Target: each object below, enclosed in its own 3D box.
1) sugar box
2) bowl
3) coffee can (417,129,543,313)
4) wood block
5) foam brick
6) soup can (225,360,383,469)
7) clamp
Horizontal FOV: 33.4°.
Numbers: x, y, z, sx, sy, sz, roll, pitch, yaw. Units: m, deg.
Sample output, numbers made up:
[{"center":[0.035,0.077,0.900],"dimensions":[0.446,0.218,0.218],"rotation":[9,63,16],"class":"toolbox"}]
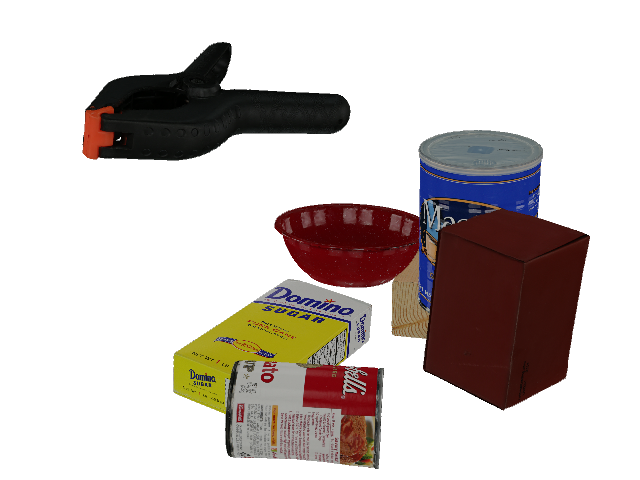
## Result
[{"center":[-0.037,0.091,0.919],"dimensions":[0.093,0.048,0.175],"rotation":[17,30,26],"class":"sugar box"},{"center":[0.033,0.008,1.104],"dimensions":[0.162,0.055,0.162],"rotation":[1,17,-1],"class":"bowl"},{"center":[0.135,-0.013,0.914],"dimensions":[0.103,0.140,0.103],"rotation":[-1,23,0],"class":"coffee can"},{"center":[0.169,0.064,1.620],"dimensions":[0.091,0.090,0.206],"rotation":[4,22,12],"class":"wood block"},{"center":[0.087,0.031,0.508],"dimensions":[0.052,0.078,0.051],"rotation":[-16,30,-41],"class":"foam brick"},{"center":[-0.009,0.117,0.725],"dimensions":[0.102,0.068,0.068],"rotation":[3,0,4],"class":"soup can"},{"center":[-0.079,-0.086,0.653],"dimensions":[0.171,0.039,0.120],"rotation":[-13,31,-40],"class":"clamp"}]
